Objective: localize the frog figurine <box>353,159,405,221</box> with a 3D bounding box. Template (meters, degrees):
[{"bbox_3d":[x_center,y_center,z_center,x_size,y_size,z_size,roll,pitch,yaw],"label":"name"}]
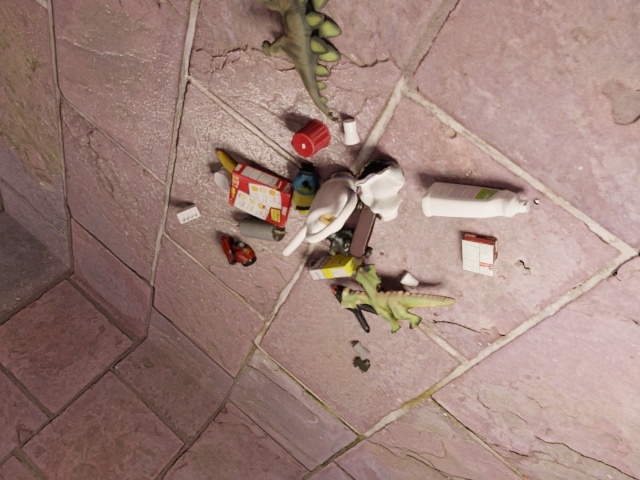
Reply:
[{"bbox_3d":[0.179,-0.140,1.436,0.137,0.157,0.125,-34,29,7],"label":"frog figurine"}]

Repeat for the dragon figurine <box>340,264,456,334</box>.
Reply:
[{"bbox_3d":[0.210,0.166,1.627,0.241,0.125,0.404,42,-39,-14],"label":"dragon figurine"}]

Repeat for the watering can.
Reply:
[{"bbox_3d":[0.005,-0.078,1.556,0.103,0.229,0.343,37,-36,-19],"label":"watering can"}]
